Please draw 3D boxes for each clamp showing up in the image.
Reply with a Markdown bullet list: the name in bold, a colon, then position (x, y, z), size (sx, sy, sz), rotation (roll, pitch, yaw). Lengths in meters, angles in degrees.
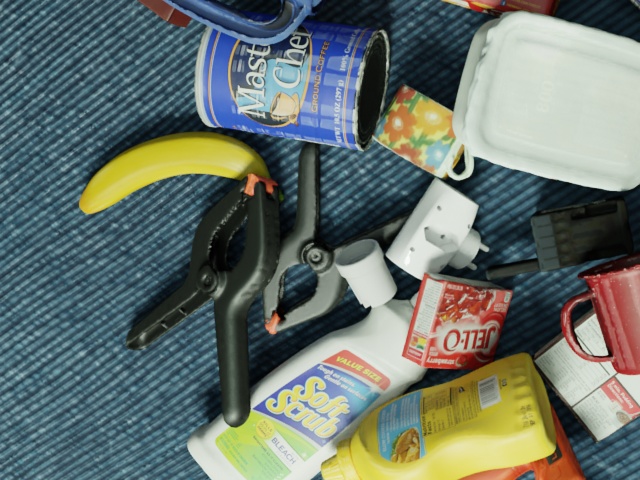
- **clamp**: position (-0.006, 0.001, 0.935), size (0.120, 0.039, 0.171), rotation (43, 100, 7)
- **clamp**: position (-0.095, 0.040, 0.943), size (0.165, 0.036, 0.210), rotation (19, 94, 39)

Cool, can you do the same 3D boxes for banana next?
- **banana**: position (-0.132, -0.062, 0.967), size (0.198, 0.037, 0.069), rotation (-2, 93, 16)

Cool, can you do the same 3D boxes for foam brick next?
- **foam brick**: position (-0.144, -0.234, 0.952), size (0.078, 0.051, 0.053), rotation (36, 101, 10)

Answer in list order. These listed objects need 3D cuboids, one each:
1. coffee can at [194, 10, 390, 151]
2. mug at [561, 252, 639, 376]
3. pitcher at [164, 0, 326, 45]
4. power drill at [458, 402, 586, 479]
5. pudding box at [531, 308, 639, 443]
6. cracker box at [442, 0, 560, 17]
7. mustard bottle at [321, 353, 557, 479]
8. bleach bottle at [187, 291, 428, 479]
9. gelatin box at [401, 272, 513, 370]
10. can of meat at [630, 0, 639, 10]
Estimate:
- **coffee can**: position (-0.022, -0.136, 0.898), size (0.140, 0.102, 0.103), rotation (11, 96, 14)
- **mug**: position (0.240, 0.056, 0.804), size (0.117, 0.093, 0.081), rotation (-17, 90, -7)
- **pitcher**: position (-0.090, -0.271, 0.836), size (0.243, 0.149, 0.145), rotation (23, 136, 3)
- **power drill**: position (0.122, 0.217, 0.855), size (0.188, 0.184, 0.057), rotation (-23, 124, 9)
- **pudding box**: position (0.243, 0.098, 0.873), size (0.113, 0.039, 0.090), rotation (-40, 80, 11)
- **cracker box**: position (0.142, -0.295, 0.860), size (0.164, 0.072, 0.214), rotation (20, 98, 12)
- **mustard bottle**: position (0.089, 0.158, 0.857), size (0.192, 0.096, 0.058), rotation (-22, 120, 16)
- **bleach bottle**: position (0.006, 0.128, 0.930), size (0.251, 0.068, 0.102), rotation (-44, 83, 11)
- **gelatin box**: position (0.115, 0.069, 0.882), size (0.030, 0.089, 0.073), rotation (22, 99, 48)
- **can of meat**: position (0.297, -0.204, 0.830), size (0.084, 0.057, 0.102), rotation (45, 104, 6)
